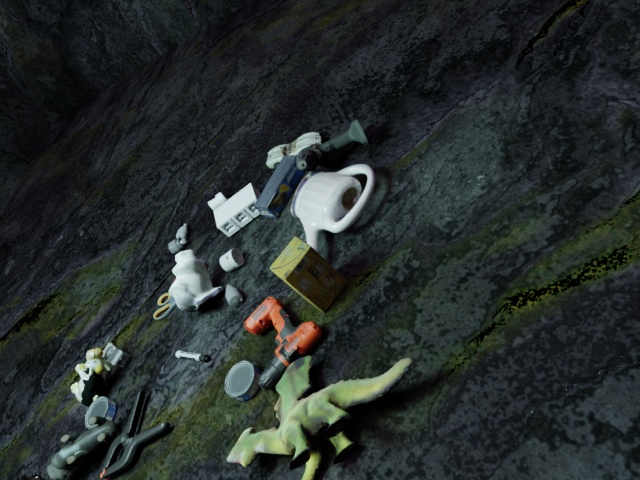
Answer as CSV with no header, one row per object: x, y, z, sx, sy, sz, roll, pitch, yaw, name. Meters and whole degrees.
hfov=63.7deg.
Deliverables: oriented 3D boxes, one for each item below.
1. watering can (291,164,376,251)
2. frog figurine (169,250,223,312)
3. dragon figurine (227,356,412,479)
0.004,-0.067,1.336,0.226,0.351,0.102,20,-21,48,watering can
-0.363,0.115,1.429,0.139,0.160,0.120,-35,-8,-44,frog figurine
-0.017,0.319,1.019,0.120,0.411,0.247,48,-2,-37,dragon figurine
